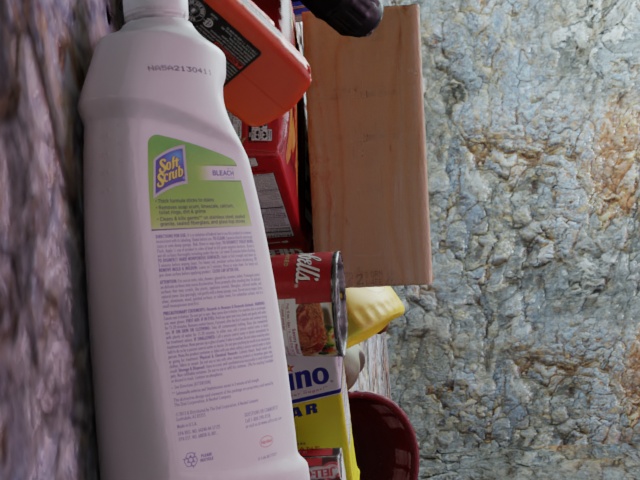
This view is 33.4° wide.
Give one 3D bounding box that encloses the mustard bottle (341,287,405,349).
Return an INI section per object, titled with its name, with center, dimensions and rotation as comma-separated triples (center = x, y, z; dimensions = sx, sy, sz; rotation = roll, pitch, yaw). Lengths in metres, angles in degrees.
[mustard bottle]
center = -0.006, 0.001, 0.935
dimensions = 0.192, 0.058, 0.096
rotation = 56, 28, 11

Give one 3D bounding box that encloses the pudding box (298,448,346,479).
[pudding box]
center = -0.023, 0.201, 0.786
dimensions = 0.039, 0.090, 0.113
rotation = -88, 172, -47

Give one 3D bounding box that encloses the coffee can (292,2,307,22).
[coffee can]
center = -0.030, -0.267, 0.889
dimensions = 0.102, 0.103, 0.140
rotation = -85, 170, -52

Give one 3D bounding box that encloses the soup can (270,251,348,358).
[soup can]
center = -0.036, 0.043, 0.685
dimensions = 0.068, 0.102, 0.068
rotation = -3, 90, -84

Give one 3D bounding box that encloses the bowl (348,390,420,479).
[bowl]
center = 0.011, 0.210, 0.975
dimensions = 0.055, 0.161, 0.162
rotation = 15, -68, 58

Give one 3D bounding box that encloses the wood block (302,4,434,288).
[wood block]
center = 0.038, -0.069, 0.828
dimensions = 0.091, 0.090, 0.206
rotation = -23, 110, -84

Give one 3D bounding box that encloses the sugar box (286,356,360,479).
[sugar box]
center = -0.024, 0.134, 0.803
dimensions = 0.048, 0.093, 0.176
rotation = -86, 170, -49

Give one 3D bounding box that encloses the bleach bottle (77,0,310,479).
[bleach bottle]
center = -0.064, 0.002, 0.513
dimensions = 0.102, 0.068, 0.251
rotation = -3, 89, -46

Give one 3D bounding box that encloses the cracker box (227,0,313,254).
[cracker box]
center = -0.046, -0.091, 0.804
dimensions = 0.213, 0.072, 0.164
rotation = 73, 15, -68

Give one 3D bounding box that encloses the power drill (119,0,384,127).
[power drill]
center = -0.035, -0.152, 0.641
dimensions = 0.184, 0.057, 0.187
rotation = 36, 35, -23
